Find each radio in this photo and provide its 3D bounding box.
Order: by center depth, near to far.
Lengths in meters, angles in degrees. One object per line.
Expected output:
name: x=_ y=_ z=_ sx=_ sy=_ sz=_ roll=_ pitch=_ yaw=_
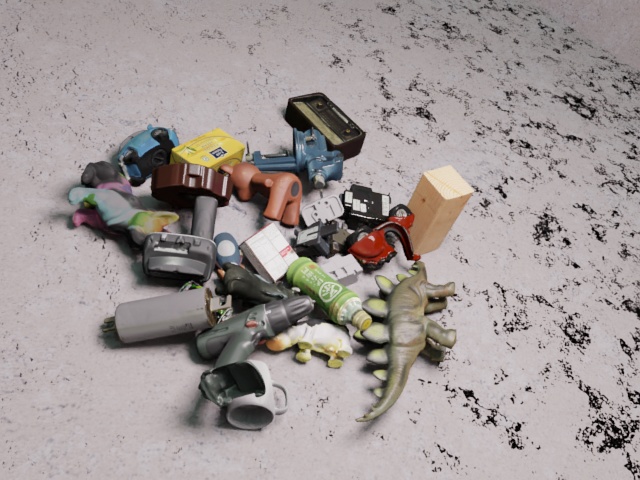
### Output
radio: x=0.015 y=-0.318 z=1.512 sx=0.131 sy=0.073 sz=0.230 roll=-23 pitch=60 yaw=-31

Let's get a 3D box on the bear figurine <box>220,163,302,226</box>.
bear figurine: x=-0.145 y=-0.114 z=1.277 sx=0.196 sy=0.120 sz=0.132 roll=10 pitch=87 yaw=26

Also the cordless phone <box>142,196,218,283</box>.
cordless phone: x=-0.283 y=-0.010 z=1.103 sx=0.147 sy=0.088 sz=0.184 roll=7 pitch=75 yaw=-11

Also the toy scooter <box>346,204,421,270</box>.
toy scooter: x=0.158 y=0.011 z=1.235 sx=0.184 sy=0.075 sz=0.135 roll=-31 pitch=84 yaw=-12

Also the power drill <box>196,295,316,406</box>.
power drill: x=-0.121 y=0.183 z=0.945 sx=0.232 sy=0.085 sz=0.207 roll=-19 pitch=28 yaw=11

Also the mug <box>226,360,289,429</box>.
mug: x=-0.110 y=0.270 z=0.963 sx=0.110 sy=0.080 sz=0.107 roll=3 pitch=42 yaw=-10

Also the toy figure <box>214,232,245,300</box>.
toy figure: x=-0.194 y=0.055 z=1.141 sx=0.064 sy=0.057 sz=0.154 roll=-28 pitch=56 yaw=11

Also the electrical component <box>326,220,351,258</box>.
electrical component: x=0.034 y=-0.003 z=1.268 sx=0.078 sy=0.045 sz=0.102 roll=24 pitch=43 yaw=-35

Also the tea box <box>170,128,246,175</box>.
tea box: x=-0.274 y=-0.201 z=1.316 sx=0.098 sy=0.068 sz=0.169 roll=34 pitch=41 yaw=12

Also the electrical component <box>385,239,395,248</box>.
electrical component: x=0.131 y=0.014 z=1.294 sx=0.094 sy=0.021 sz=0.063 roll=23 pitch=47 yaw=5

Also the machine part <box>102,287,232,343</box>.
machine part: x=-0.282 y=0.139 z=0.991 sx=0.243 sy=0.079 sz=0.079 roll=-10 pitch=51 yaw=1

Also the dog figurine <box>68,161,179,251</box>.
dog figurine: x=-0.407 y=-0.068 z=1.153 sx=0.219 sy=0.108 sz=0.192 roll=16 pitch=45 yaw=-9

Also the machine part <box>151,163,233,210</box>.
machine part: x=-0.281 y=-0.112 z=1.178 sx=0.179 sy=0.179 sz=0.056 roll=6 pitch=74 yaw=-12

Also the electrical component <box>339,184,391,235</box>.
electrical component: x=0.109 y=-0.078 z=1.344 sx=0.134 sy=0.058 sz=0.115 roll=12 pitch=46 yaw=-5

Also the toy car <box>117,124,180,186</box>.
toy car: x=-0.419 y=-0.207 z=1.276 sx=0.103 sy=0.109 sz=0.162 roll=31 pitch=56 yaw=30

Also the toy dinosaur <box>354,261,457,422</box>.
toy dinosaur: x=0.174 y=0.185 z=1.110 sx=0.199 sy=0.105 sz=0.471 roll=13 pitch=38 yaw=5

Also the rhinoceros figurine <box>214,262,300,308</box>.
rhinoceros figurine: x=-0.118 y=0.100 z=1.073 sx=0.190 sy=0.112 sz=0.073 roll=29 pitch=66 yaw=-39

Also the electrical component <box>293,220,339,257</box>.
electrical component: x=-0.002 y=-0.004 z=1.209 sx=0.119 sy=0.047 sz=0.075 roll=-19 pitch=43 yaw=21

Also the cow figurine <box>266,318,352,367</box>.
cow figurine: x=-0.022 y=0.187 z=1.067 sx=0.167 sy=0.068 sz=0.098 roll=14 pitch=42 yaw=-9

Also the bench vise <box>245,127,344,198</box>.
bench vise: x=-0.066 y=-0.197 z=1.353 sx=0.241 sy=0.128 sz=0.224 roll=-3 pitch=55 yaw=-5
